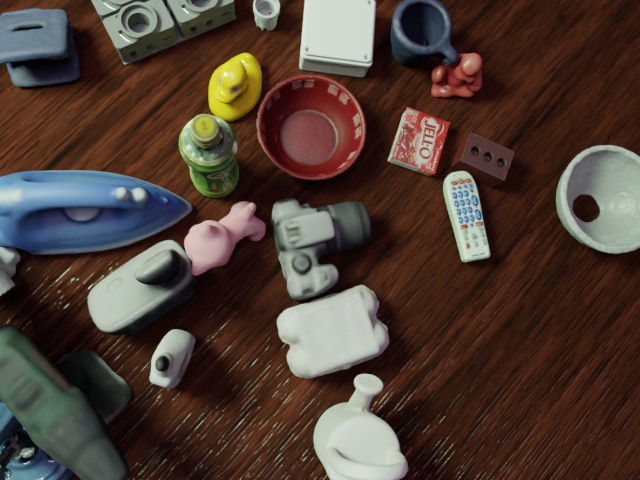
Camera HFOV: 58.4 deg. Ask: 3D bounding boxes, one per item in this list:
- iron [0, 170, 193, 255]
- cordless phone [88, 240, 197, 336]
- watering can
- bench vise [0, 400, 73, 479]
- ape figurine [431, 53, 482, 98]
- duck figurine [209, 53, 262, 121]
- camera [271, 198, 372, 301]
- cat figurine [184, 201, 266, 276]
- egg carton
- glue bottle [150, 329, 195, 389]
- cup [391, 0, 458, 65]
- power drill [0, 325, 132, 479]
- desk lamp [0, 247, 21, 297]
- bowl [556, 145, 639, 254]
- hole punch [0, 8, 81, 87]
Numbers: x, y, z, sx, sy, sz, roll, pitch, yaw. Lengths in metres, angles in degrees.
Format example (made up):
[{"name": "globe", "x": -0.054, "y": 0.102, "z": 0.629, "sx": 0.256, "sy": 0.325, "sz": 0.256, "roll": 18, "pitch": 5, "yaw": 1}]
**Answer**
[{"name": "iron", "x": -0.306, "y": -0.050, "z": 0.758, "sx": 0.258, "sy": 0.141, "sz": 0.119, "roll": -4, "pitch": 83, "yaw": -8}, {"name": "cordless phone", "x": -0.234, "y": 0.058, "z": 0.730, "sx": 0.148, "sy": 0.185, "sz": 0.094, "roll": -38, "pitch": 88, "yaw": -11}, {"name": "watering can", "x": 0.050, "y": 0.265, "z": 0.735, "sx": 0.101, "sy": 0.194, "sz": 0.173, "roll": -15, "pitch": 84, "yaw": -9}, {"name": "bench vise", "x": -0.379, "y": 0.219, "z": 0.671, "sx": 0.121, "sy": 0.219, "sz": 0.207, "roll": -38, "pitch": 88, "yaw": -10}, {"name": "ape figurine", "x": 0.219, "y": -0.258, "z": 0.881, "sx": 0.078, "sy": 0.092, "sz": 0.076, "roll": 38, "pitch": 79, "yaw": -1}, {"name": "duck figurine", "x": -0.124, "y": -0.233, "z": 0.835, "sx": 0.077, "sy": 0.086, "sz": 0.105, "roll": 28, "pitch": 80, "yaw": -3}, {"name": "camera", "x": 0.007, "y": 0.003, "z": 0.813, "sx": 0.137, "sy": 0.100, "sz": 0.143, "roll": -13, "pitch": 84, "yaw": -9}, {"name": "cat figurine", "x": -0.135, "y": -0.007, "z": 0.787, "sx": 0.128, "sy": 0.117, "sz": 0.067, "roll": -40, "pitch": 89, "yaw": -11}, {"name": "egg carton", "x": 0.020, "y": 0.132, "z": 0.813, "sx": 0.150, "sy": 0.069, "sz": 0.107, "roll": -18, "pitch": 85, "yaw": -10}, {"name": "glue bottle", "x": -0.192, "y": 0.155, "z": 0.729, "sx": 0.037, "sy": 0.173, "sz": 0.078, "roll": 16, "pitch": 80, "yaw": -5}, {"name": "cup", "x": 0.155, "y": -0.300, "z": 0.877, "sx": 0.118, "sy": 0.095, "sz": 0.092, "roll": 43, "pitch": 79, "yaw": 0}, {"name": "power drill", "x": -0.299, "y": 0.195, "z": 0.691, "sx": 0.229, "sy": 0.208, "sz": 0.076, "roll": 43, "pitch": 79, "yaw": 0}, {"name": "desk lamp", "x": -0.456, "y": 0.028, "z": 0.690, "sx": 0.118, "sy": 0.213, "sz": 0.203, "roll": -39, "pitch": 88, "yaw": -11}, {"name": "bowl", "x": 0.434, "y": -0.058, "z": 0.891, "sx": 0.167, "sy": 0.074, "sz": 0.167, "roll": 1, "pitch": 82, "yaw": -7}, {"name": "hole punch", "x": -0.403, "y": -0.279, "z": 0.802, "sx": 0.109, "sy": 0.091, "sz": 0.101, "roll": -11, "pitch": 84, "yaw": -9}]
